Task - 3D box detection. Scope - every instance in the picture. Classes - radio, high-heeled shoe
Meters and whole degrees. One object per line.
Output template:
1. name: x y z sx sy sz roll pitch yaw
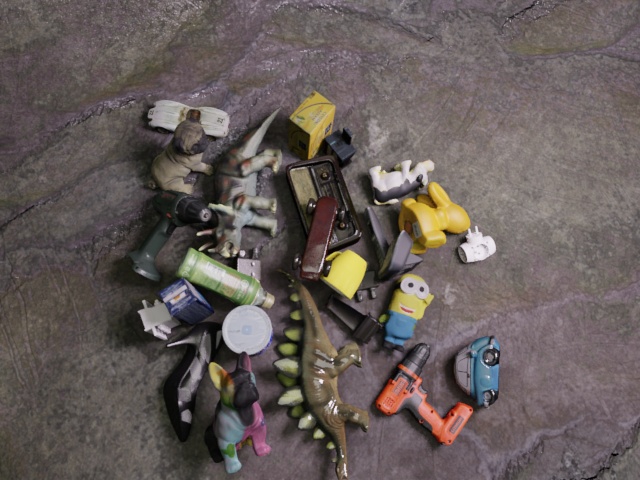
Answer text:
1. radio: 0.009 -0.082 1.292 0.131 0.073 0.229 -17 80 -6
2. high-heeled shoe: -0.267 0.309 1.197 0.145 0.086 0.248 -7 95 -37

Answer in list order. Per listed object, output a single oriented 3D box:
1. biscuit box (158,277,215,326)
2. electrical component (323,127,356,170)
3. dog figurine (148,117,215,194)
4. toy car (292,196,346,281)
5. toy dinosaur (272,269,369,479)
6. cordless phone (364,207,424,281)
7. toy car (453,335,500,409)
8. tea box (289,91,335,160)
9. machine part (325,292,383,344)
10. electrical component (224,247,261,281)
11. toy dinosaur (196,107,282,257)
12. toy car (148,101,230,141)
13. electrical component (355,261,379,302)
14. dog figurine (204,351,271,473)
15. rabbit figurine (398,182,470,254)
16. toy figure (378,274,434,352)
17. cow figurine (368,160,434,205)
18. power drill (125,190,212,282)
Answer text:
1. biscuit box: -0.283 0.137 1.153 0.063 0.202 0.059 -34 78 -10
2. electrical component: 0.050 -0.226 1.309 0.048 0.119 0.075 -36 84 -12
3. dog figurine: -0.335 -0.191 1.238 0.121 0.190 0.172 43 79 7
4. toy car: -0.002 -0.004 1.211 0.089 0.053 0.202 12 73 2
5. toy dinosaur: -0.004 0.282 1.190 0.199 0.105 0.471 -8 71 -2
6. cordless phone: 0.155 -0.006 1.247 0.089 0.146 0.184 -19 76 -10
7. toy car: 0.355 0.293 1.218 0.103 0.109 0.161 4 87 21
8. tea box: -0.022 -0.267 1.288 0.068 0.169 0.098 38 78 7
9. machine part: 0.071 0.176 1.234 0.139 0.084 0.039 39 34 7
10. electrical component: -0.181 0.068 1.261 0.078 0.045 0.102 0 77 -33
11. toy dinosaur: -0.191 -0.133 1.277 0.192 0.131 0.405 3 70 -3
12. toy car: -0.326 -0.297 1.333 0.202 0.056 0.073 9 76 -2
13. electrical component: 0.105 0.098 1.282 0.063 0.021 0.094 -10 77 -6
14. dog figurine: -0.179 0.338 1.098 0.108 0.192 0.219 -11 96 -32
15. rabbit figurine: 0.278 -0.050 1.299 0.173 0.122 0.162 -7 67 -20
16. toy figure: 0.190 0.165 1.242 0.082 0.089 0.180 22 85 -27
17. cow figurine: 0.207 -0.143 1.324 0.167 0.068 0.098 -11 83 -3
18. power drill: -0.344 -0.015 1.200 0.086 0.232 0.207 25 94 -40
